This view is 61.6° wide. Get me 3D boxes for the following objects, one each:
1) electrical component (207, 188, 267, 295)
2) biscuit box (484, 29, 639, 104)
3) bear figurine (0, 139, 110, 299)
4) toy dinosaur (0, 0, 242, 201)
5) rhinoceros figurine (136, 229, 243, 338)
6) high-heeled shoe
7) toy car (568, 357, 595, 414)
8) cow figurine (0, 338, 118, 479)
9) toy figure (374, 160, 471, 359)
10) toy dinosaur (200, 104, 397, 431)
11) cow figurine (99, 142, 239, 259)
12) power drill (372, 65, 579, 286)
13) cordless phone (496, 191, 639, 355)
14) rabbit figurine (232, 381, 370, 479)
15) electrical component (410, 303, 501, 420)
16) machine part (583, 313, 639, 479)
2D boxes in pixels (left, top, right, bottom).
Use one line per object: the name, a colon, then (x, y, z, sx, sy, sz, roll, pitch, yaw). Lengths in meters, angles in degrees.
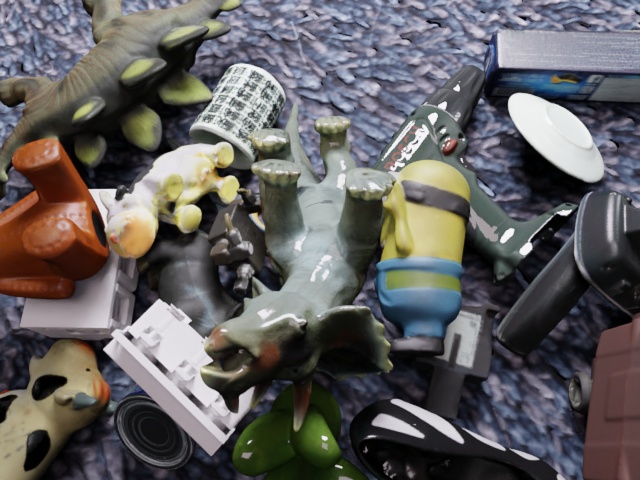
electrical component: (-0.078, -0.005, 0.541, 0.045, 0.078, 0.102, -24, 25, 23)
biscuit box: (0.301, -0.206, 0.635, 0.203, 0.059, 0.063, 4, 70, 4)
bear figurine: (-0.303, 0.005, 0.488, 0.196, 0.131, 0.120, -13, 67, -8)
toy dinosaur: (-0.207, -0.202, 0.615, 0.199, 0.105, 0.471, 38, 83, 32)
rhinoceros figurine: (-0.121, 0.081, 0.547, 0.112, 0.073, 0.190, -16, 67, -14)
high-heeled shoe: (0.137, 0.213, 0.426, 0.249, 0.145, 0.086, 32, 95, 27)
toy car: (0.281, 0.206, 0.481, 0.089, 0.053, 0.202, 2, 70, 7)
cow figurine: (-0.277, 0.184, 0.506, 0.127, 0.085, 0.195, 19, 69, 16)
toy figure: (0.094, 0.016, 0.493, 0.089, 0.082, 0.180, 2, 74, -9)
toy dinosaur: (-0.006, -0.004, 0.515, 0.131, 0.192, 0.405, 3, 25, 0)
cow figurine: (-0.167, -0.045, 0.551, 0.098, 0.068, 0.167, 11, 36, 31)
power drill: (0.167, -0.068, 0.580, 0.232, 0.086, 0.207, -44, 77, -11)
cordless phone: (0.272, 0.058, 0.528, 0.146, 0.089, 0.184, 31, 104, -26)
rabbit figurine: (-0.019, 0.199, 0.462, 0.121, 0.158, 0.170, -14, 53, 8)
electrical component: (0.129, 0.115, 0.526, 0.075, 0.047, 0.119, 11, 70, 8)
machine part: (0.323, 0.164, 0.433, 0.201, 0.087, 0.201, 24, 65, -6)
